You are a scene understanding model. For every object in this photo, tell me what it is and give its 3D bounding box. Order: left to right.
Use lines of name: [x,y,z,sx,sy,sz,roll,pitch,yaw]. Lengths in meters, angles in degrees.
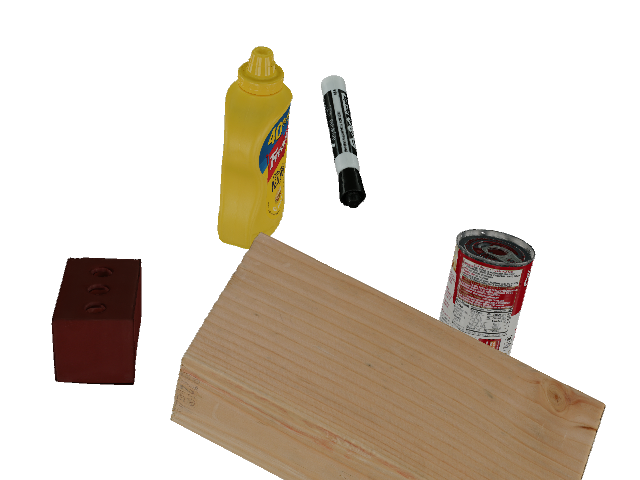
foam brick: [-0.148,0.053,0.716,0.053,0.051,0.078,2,30,-7]
mustard bottle: [-0.059,-0.092,0.987,0.058,0.192,0.096,17,41,12]
marker: [0.017,-0.073,0.789,0.020,0.121,0.020,-5,-37,-4]
wood block: [0.033,0.094,0.581,0.206,0.090,0.090,26,-33,5]
soup can: [0.142,0.050,0.925,0.068,0.102,0.068,7,24,-3]
